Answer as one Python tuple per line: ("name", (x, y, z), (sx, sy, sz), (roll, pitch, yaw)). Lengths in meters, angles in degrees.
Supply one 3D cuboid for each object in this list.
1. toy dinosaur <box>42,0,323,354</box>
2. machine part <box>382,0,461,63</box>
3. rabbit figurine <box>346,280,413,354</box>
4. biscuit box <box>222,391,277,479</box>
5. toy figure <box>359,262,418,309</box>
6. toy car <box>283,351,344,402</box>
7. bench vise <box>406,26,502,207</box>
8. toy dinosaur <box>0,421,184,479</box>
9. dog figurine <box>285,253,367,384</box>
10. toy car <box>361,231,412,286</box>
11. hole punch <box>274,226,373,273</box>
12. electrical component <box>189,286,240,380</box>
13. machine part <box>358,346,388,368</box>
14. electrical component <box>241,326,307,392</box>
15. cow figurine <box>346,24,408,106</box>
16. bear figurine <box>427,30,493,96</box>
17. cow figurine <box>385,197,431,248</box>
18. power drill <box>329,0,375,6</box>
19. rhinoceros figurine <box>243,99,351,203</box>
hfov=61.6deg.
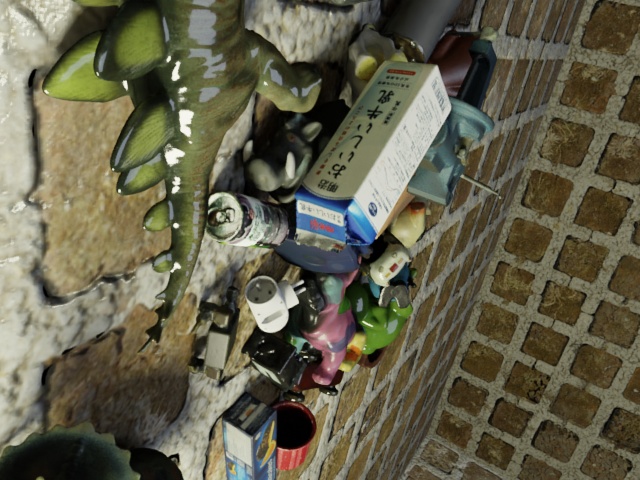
("toy dinosaur", (-0.097, -0.137, 0.398), (0.198, 0.105, 0.470), (-25, 125, -46))
("machine part", (0.150, -0.326, 0.763), (0.243, 0.079, 0.079), (-61, 156, -14))
("rabbit figurine", (0.068, 0.137, 1.008), (0.159, 0.121, 0.170), (-56, 137, -7))
("biscuit box", (-0.108, 0.332, 0.843), (0.063, 0.059, 0.202), (-42, 147, -43))
("toy figure", (0.121, 0.048, 0.953), (0.089, 0.082, 0.180), (-60, -165, 20))
("toy car", (-0.006, 0.242, 0.981), (0.202, 0.053, 0.089), (19, 84, -62))
("bench vise", (0.195, -0.172, 0.754), (0.223, 0.129, 0.240), (19, 94, -56))
("toy dinosaur", (-0.202, 0.279, 0.544), (0.192, 0.131, 0.404), (-63, 162, -6))
("dog figurine", (0.017, 0.101, 0.837), (0.191, 0.109, 0.219), (-17, 125, -55))
("toy car", (0.088, 0.019, 0.867), (0.073, 0.056, 0.202), (-48, -166, 1))
("hole punch", (-0.001, -0.002, 0.705), (0.092, 0.116, 0.142), (-51, 153, -14))
("electrical component", (-0.125, 0.113, 0.635), (0.078, 0.045, 0.102), (-82, -175, -61))
("machine part", (0.118, 0.201, 1.199), (0.179, 0.056, 0.179), (-45, 147, -40))
("electrical component", (-0.061, 0.181, 0.787), (0.048, 0.075, 0.119), (-56, 150, -21))
("cow figurine", (0.067, -0.192, 0.716), (0.068, 0.098, 0.167), (-11, 139, -7))
("bear figurine", (0.179, -0.256, 0.869), (0.196, 0.120, 0.132), (-28, -174, -18))
("cow figurine", (0.160, -0.059, 0.976), (0.195, 0.086, 0.127), (-73, 162, -52))
("power drill", (0.084, -0.372, 0.580), (0.232, 0.086, 0.207), (-41, 142, -47))
("rhinoceros figurine", (-0.014, -0.103, 0.628), (0.190, 0.073, 0.112), (-43, 149, -42))
